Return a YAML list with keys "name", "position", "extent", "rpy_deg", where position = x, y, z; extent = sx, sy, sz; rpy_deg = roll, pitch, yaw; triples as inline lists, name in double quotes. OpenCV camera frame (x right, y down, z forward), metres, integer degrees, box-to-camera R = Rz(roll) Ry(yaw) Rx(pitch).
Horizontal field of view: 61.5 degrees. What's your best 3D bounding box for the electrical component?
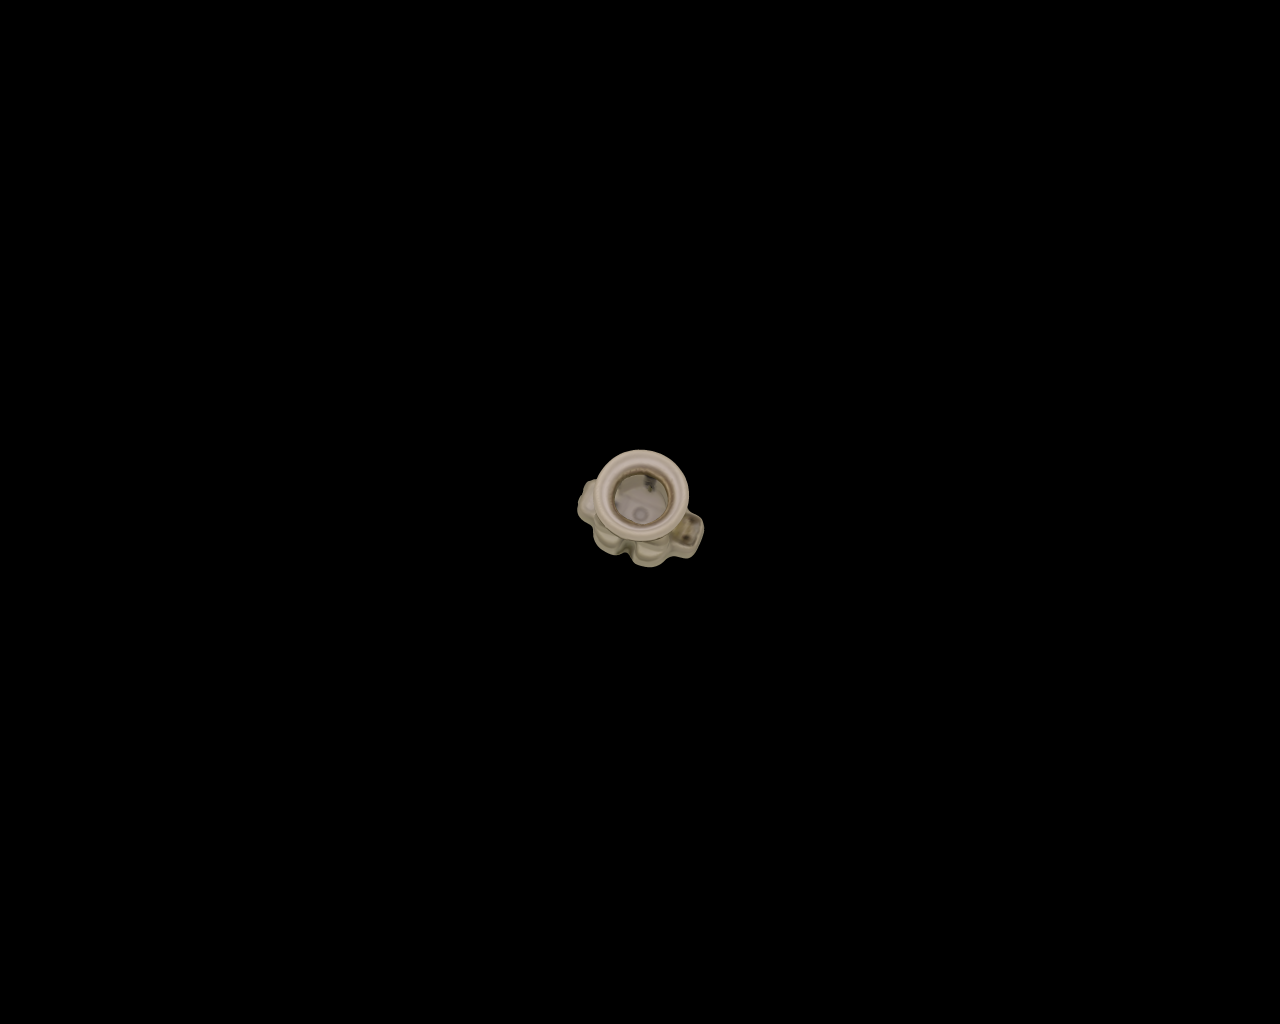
- name: "electrical component"
  position: [0.001, -0.003, 0.650]
  extent: [0.078, 0.058, 0.057]
  rpy_deg: [21, -18, 7]
